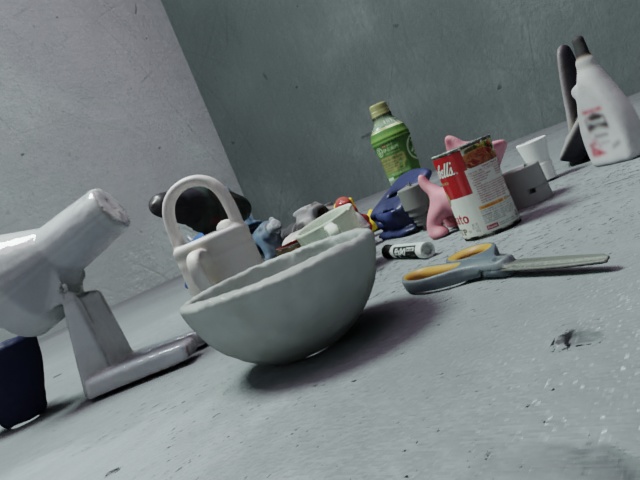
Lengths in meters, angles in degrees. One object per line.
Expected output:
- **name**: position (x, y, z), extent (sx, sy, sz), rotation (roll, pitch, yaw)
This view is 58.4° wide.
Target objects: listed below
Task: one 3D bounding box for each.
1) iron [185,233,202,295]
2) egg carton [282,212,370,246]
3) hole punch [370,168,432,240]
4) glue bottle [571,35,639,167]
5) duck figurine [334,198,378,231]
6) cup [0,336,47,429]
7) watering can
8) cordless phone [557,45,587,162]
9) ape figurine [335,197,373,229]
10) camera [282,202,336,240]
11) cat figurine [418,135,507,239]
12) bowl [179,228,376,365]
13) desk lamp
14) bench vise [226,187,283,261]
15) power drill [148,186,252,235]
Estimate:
- **iron**: position (-0.210, 0.036, 1.199), extent (0.119, 0.141, 0.257), rotation (-26, 5, -35)
- **egg carton**: position (0.009, 0.003, 0.957), extent (0.150, 0.069, 0.107), rotation (-23, 4, -11)
- **hole punch**: position (0.136, -0.059, 0.931), extent (0.101, 0.091, 0.108), rotation (-25, 5, -24)
- **glue bottle**: position (0.365, -0.185, 0.752), extent (0.037, 0.173, 0.078), rotation (-24, 5, -19)
- **duck figurine**: position (0.065, -0.046, 1.172), extent (0.104, 0.086, 0.078), rotation (-21, 5, 17)
- **cup**: position (-0.360, 0.166, 0.675), extent (0.092, 0.095, 0.117), rotation (-23, 4, -6)
- **watering can**: position (-0.132, 0.013, 0.724), extent (0.101, 0.194, 0.172), rotation (-24, 5, -12)
- **cordless phone**: position (0.407, -0.222, 0.920), extent (0.094, 0.185, 0.148), rotation (-20, 5, 27)
- **ape figurine**: position (0.053, -0.036, 1.062), extent (0.078, 0.092, 0.076), rotation (-23, 4, -5)
- **camera**: position (-0.015, -0.029, 1.268), extent (0.143, 0.101, 0.136), rotation (-26, 6, -41)
- **cat figurine**: position (0.177, -0.074, 0.717), extent (0.067, 0.118, 0.127), rotation (-27, 6, -41)
- **bowl**: position (-0.023, 0.053, 0.462), extent (0.167, 0.075, 0.167), rotation (-22, 4, 2)
- **desk lamp**: position (-0.263, 0.063, 0.648), extent (0.203, 0.213, 0.118), rotation (-22, 5, 4)
- **bench vise**: position (-0.161, -0.035, 1.299), extent (0.207, 0.220, 0.122), rotation (-20, 5, 29)
- **power drill**: position (-0.174, 0.003, 0.971), extent (0.075, 0.208, 0.230), rotation (-21, 5, 24)
